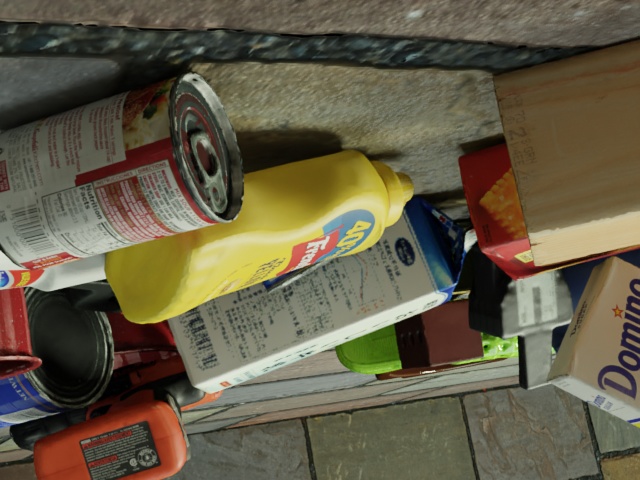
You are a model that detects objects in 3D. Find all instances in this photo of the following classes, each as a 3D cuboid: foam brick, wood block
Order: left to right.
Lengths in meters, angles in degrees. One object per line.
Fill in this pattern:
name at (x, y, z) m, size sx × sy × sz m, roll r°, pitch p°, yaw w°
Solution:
foam brick at (0.102, 0.083, 0.925) m, size 0.051 × 0.053 × 0.078 m, roll -7°, pitch 172°, yaw -14°
wood block at (0.203, -0.057, 0.555) m, size 0.206 × 0.090 × 0.090 m, roll -13°, pitch 166°, yaw 10°

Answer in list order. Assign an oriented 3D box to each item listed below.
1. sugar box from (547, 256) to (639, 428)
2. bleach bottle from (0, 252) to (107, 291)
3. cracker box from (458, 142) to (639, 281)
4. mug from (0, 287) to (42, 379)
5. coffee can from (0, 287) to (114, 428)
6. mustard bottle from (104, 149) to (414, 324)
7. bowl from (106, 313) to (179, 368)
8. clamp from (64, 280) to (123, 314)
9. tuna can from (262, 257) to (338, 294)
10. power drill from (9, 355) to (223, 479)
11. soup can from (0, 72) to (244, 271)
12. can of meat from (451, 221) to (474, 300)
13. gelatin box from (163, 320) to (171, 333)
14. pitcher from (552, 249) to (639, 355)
sugar box at (0.252, 0.091, 0.716) m, size 0.176 × 0.093 × 0.048 m, roll 26°, pitch 164°, yaw -1°
bleach bottle at (-0.187, -0.002, 0.541) m, size 0.250 × 0.068 × 0.103 m, roll -3°, pitch 164°, yaw -41°
cracker box at (0.211, -0.035, 0.696) m, size 0.214 × 0.072 × 0.164 m, roll -14°, pitch 168°, yaw 14°
mug at (-0.237, 0.047, 0.665) m, size 0.117 × 0.081 × 0.093 m, roll -13°, pitch 167°, yaw 10°
coffee can at (-0.242, 0.090, 0.805) m, size 0.140 × 0.103 × 0.102 m, roll -17°, pitch 166°, yaw 27°
mustard bottle at (-0.019, -0.010, 0.597) m, size 0.191 × 0.058 × 0.096 m, roll -18°, pitch 163°, yaw -38°
bowl at (-0.202, 0.089, 0.941) m, size 0.162 × 0.055 × 0.162 m, roll -10°, pitch 167°, yaw -2°
clamp at (-0.119, 0.018, 0.739) m, size 0.164 × 0.036 × 0.210 m, roll -13°, pitch 169°, yaw -10°
tuna can at (-0.005, 0.001, 0.704) m, size 0.086 × 0.034 × 0.086 m, roll -29°, pitch 178°, yaw -2°
power drill at (-0.167, 0.144, 0.832) m, size 0.184 × 0.057 × 0.187 m, roll -19°, pitch -171°, yaw -1°
soup can at (-0.094, -0.029, 0.482) m, size 0.102 × 0.068 × 0.068 m, roll -14°, pitch 167°, yaw 17°
can of meat at (0.110, 0.021, 0.898) m, size 0.102 × 0.057 × 0.084 m, roll -6°, pitch 169°, yaw -16°
gelatin box at (-0.166, 0.092, 1.044) m, size 0.089 × 0.030 × 0.073 m, roll -18°, pitch 164°, yaw 31°
pitcher at (0.304, 0.028, 0.834) m, size 0.144 × 0.149 × 0.243 m, roll 7°, pitch 172°, yaw -36°
